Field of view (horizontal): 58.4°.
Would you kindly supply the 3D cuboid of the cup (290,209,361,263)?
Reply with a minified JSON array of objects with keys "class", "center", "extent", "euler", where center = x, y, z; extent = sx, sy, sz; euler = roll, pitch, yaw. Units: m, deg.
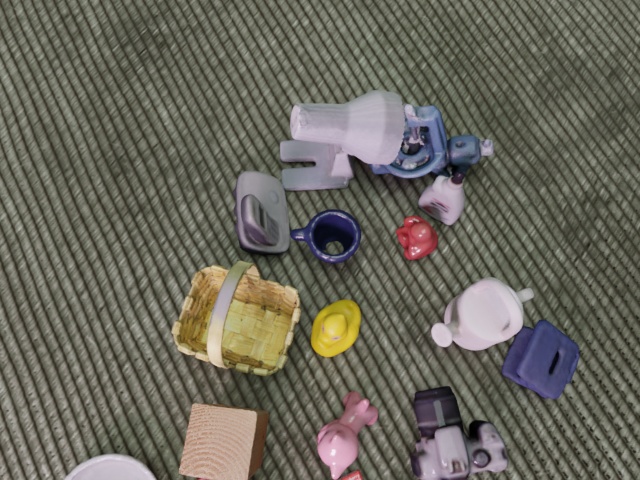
[{"class":"cup","center":[0.009,0.004,0.982],"extent":[0.117,0.095,0.092],"euler":[2,73,0]}]

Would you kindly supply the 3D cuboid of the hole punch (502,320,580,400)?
[{"class":"hole punch","center":[0.368,0.194,0.933],"extent":[0.101,0.091,0.109],"euler":[28,75,7]}]

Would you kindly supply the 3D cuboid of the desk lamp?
[{"class":"desk lamp","center":[0.029,-0.166,0.971],"extent":[0.203,0.213,0.118],"euler":[-5,73,-2]}]

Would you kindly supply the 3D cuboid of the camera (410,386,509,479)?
[{"class":"camera","center":[0.208,0.299,0.895],"extent":[0.143,0.101,0.137],"euler":[-9,74,-3]}]

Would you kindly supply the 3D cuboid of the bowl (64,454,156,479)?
[{"class":"bowl","center":[-0.312,0.409,0.867],"extent":[0.167,0.075,0.167],"euler":[0,73,-1]}]

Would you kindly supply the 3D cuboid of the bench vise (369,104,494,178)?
[{"class":"bench vise","center":[0.193,-0.180,0.975],"extent":[0.207,0.220,0.121],"euler":[-17,74,-6]}]

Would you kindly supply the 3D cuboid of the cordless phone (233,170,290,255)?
[{"class":"cordless phone","center":[-0.102,-0.059,0.952],"extent":[0.094,0.185,0.147],"euler":[-8,74,-3]}]

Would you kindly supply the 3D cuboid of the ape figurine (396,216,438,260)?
[{"class":"ape figurine","center":[0.170,-0.007,0.990],"extent":[0.076,0.092,0.078],"euler":[18,74,5]}]

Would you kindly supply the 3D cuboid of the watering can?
[{"class":"watering can","center":[0.260,0.119,0.900],"extent":[0.101,0.194,0.173],"euler":[42,77,11]}]

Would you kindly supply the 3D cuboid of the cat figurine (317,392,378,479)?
[{"class":"cat figurine","center":[0.040,0.298,0.883],"extent":[0.067,0.118,0.128],"euler":[34,76,9]}]

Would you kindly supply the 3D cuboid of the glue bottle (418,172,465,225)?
[{"class":"glue bottle","center":[0.216,-0.079,0.969],"extent":[0.078,0.173,0.037],"euler":[28,75,8]}]

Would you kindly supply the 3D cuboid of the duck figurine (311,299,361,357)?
[{"class":"duck figurine","center":[0.027,0.141,0.946],"extent":[0.077,0.086,0.105],"euler":[36,76,9]}]
